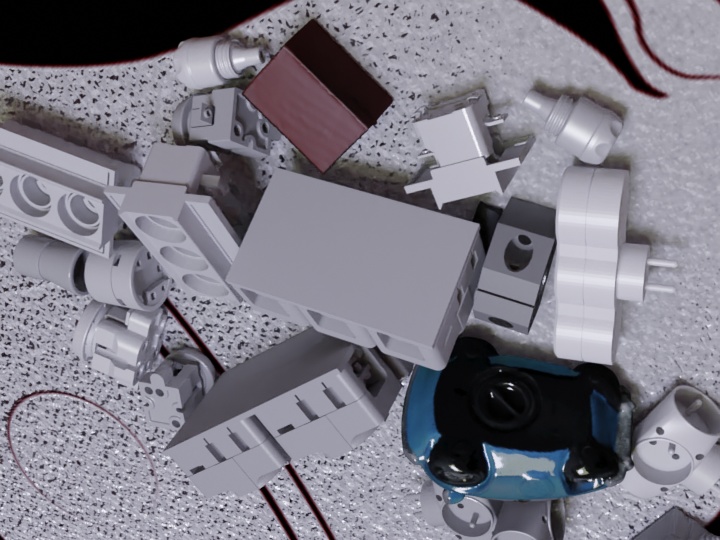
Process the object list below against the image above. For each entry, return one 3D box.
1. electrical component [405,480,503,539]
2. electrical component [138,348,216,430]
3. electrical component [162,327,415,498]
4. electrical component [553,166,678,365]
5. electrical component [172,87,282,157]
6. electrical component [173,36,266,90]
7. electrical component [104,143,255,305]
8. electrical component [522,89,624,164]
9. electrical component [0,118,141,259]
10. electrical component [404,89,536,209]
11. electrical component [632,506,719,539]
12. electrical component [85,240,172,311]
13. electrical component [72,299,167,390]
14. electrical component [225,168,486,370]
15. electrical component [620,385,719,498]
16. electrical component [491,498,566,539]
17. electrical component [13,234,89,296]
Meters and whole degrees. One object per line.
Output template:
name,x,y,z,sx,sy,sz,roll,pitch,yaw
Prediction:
electrical component,0.074,0.183,0.853,0.079,0.044,0.077,-14,113,29
electrical component,-0.150,0.097,0.888,0.048,0.055,0.066,7,122,19
electrical component,-0.048,0.099,0.815,0.186,0.105,0.060,-28,106,34
electrical component,0.167,0.001,0.695,0.074,0.052,0.138,7,122,19
electrical component,-0.096,-0.100,0.745,0.055,0.066,0.048,-1,81,33
electrical component,-0.094,-0.142,0.729,0.061,0.035,0.035,-2,119,22
electrical component,-0.115,-0.033,0.760,0.079,0.063,0.121,7,154,19
electrical component,0.129,-0.092,0.665,0.061,0.035,0.035,30,127,6
electrical component,-0.234,-0.069,0.817,0.121,0.063,0.078,21,126,10
electrical component,0.067,-0.080,0.695,0.081,0.042,0.063,-13,111,28
electrical component,0.235,0.230,0.803,0.062,0.061,0.096,36,127,-1
electrical component,-0.183,0.003,0.846,0.047,0.055,0.055,5,122,25
electrical component,-0.198,0.055,0.882,0.057,0.058,0.078,22,126,6
electrical component,0.000,0.000,0.731,0.150,0.089,0.061,17,163,19
electrical component,0.230,0.131,0.755,0.079,0.044,0.077,33,127,1
electrical component,0.133,0.202,0.819,0.044,0.077,0.079,-6,118,26
electrical component,-0.248,-0.007,0.876,0.065,0.044,0.044,13,124,21
